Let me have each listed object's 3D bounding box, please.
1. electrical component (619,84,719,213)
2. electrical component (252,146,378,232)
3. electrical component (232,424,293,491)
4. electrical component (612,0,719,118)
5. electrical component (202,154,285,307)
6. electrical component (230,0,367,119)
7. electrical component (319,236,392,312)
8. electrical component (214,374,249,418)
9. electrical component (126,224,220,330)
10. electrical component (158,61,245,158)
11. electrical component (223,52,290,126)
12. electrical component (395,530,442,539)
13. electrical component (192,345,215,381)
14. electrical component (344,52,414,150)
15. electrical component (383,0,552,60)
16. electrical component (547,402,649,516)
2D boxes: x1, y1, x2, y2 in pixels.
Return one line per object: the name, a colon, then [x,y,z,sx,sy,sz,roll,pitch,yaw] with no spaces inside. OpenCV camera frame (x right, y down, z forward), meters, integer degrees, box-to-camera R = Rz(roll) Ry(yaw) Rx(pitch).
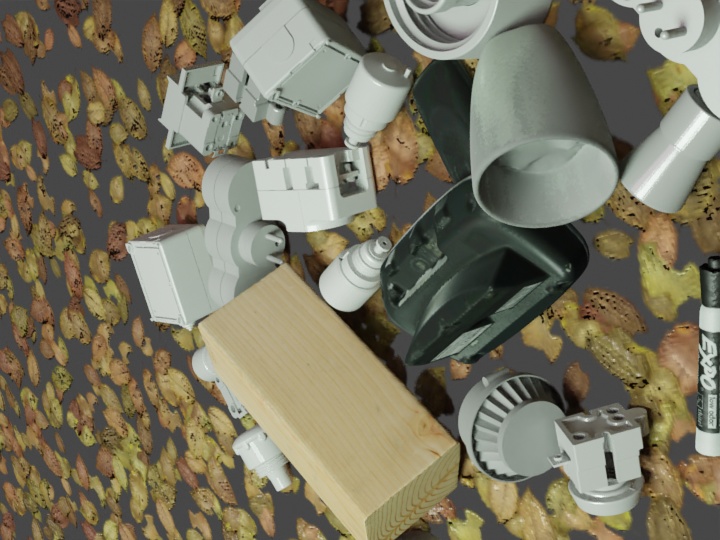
electrical component: [0.179,-0.069,0.595,0.044,0.044,0.065,50,131,22]
electrical component: [-0.034,-0.062,0.828,0.089,0.050,0.055,3,107,48]
electrical component: [-0.083,0.171,0.981,0.048,0.048,0.062,-34,85,49]
electrical component: [0.170,-0.132,0.554,0.138,0.074,0.052,54,137,18]
electrical component: [-0.089,-0.024,0.902,0.074,0.052,0.138,20,119,43]
electrical component: [-0.039,-0.155,0.769,0.062,0.096,0.061,-39,73,18]
electrical component: [0.000,0.000,0.822,0.040,0.040,0.078,58,138,14]
electrical component: [-0.089,0.096,0.942,0.042,0.064,0.081,-42,73,48]
electrical component: [-0.164,0.008,0.997,0.062,0.061,0.096,3,114,50]
electrical component: [-0.134,-0.133,0.918,0.064,0.042,0.081,44,134,26]
electrical component: [-0.077,-0.155,0.843,0.066,0.048,0.055,49,143,24]
electrical component: [0.043,0.260,0.858,0.099,0.064,0.099,21,120,42]
electrical component: [-0.129,0.081,0.999,0.065,0.044,0.044,-28,83,54]
electrical component: [0.008,-0.118,0.766,0.040,0.040,0.078,50,136,22]
electrical component: [0.059,-0.182,0.667,0.108,0.060,0.108,21,120,42]
electrical component: [0.155,0.122,0.687,0.048,0.066,0.055,-118,14,-70]
